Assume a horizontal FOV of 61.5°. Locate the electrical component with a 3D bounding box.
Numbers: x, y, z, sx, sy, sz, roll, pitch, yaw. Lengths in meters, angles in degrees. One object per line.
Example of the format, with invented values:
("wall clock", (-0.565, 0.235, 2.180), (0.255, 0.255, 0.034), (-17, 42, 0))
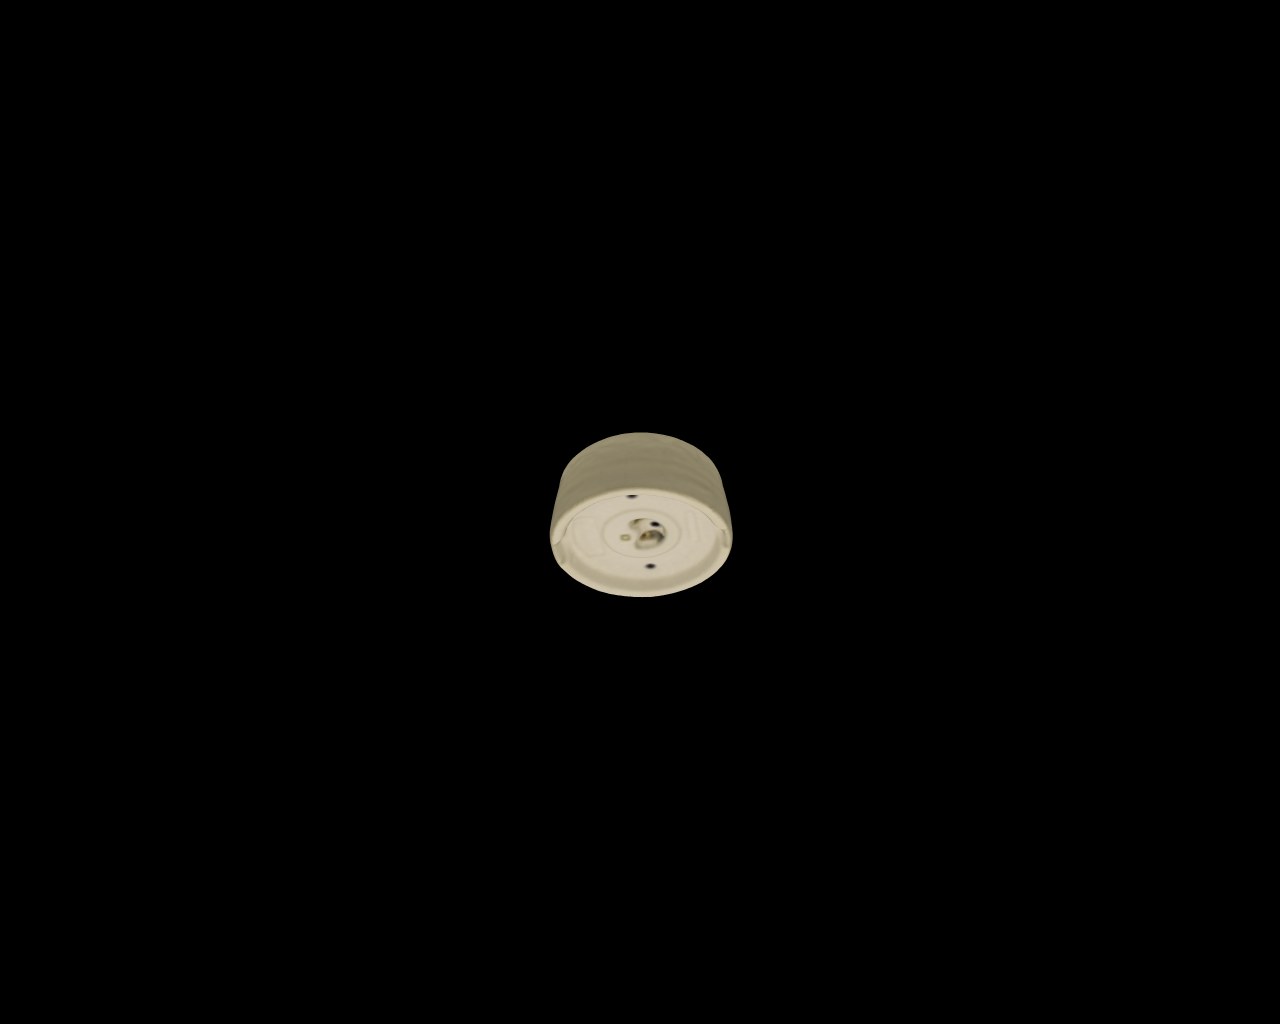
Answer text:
("electrical component", (0.001, -0.003, 0.650), (0.108, 0.060, 0.108), (0, -39, 0))
